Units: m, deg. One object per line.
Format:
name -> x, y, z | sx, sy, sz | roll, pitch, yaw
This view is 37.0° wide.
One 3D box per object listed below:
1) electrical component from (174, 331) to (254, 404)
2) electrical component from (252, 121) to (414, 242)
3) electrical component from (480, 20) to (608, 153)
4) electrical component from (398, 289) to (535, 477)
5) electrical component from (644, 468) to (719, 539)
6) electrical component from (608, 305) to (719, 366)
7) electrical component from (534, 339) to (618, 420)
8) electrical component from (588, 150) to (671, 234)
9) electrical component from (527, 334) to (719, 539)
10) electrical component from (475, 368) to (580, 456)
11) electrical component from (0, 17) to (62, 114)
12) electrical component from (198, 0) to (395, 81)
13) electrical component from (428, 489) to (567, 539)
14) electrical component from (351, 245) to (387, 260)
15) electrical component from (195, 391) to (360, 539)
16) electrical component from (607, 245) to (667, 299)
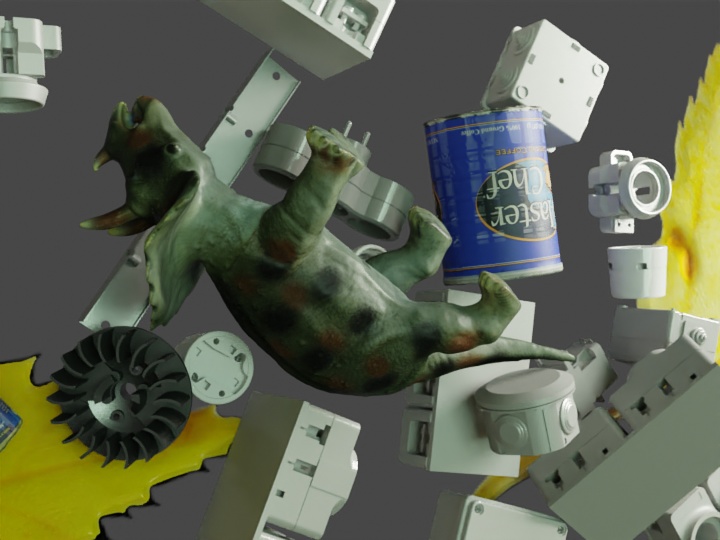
electrical component -> -0.116, 0.074, 0.831 | 0.055, 0.047, 0.055 | 1, 88, -26
electrical component -> -0.014, -0.086, 0.885 | 0.138, 0.052, 0.073 | 28, 76, -23
electrical component -> 0.171, -0.168, 0.984 | 0.100, 0.048, 0.099 | 30, 75, -22
electrical component -> 0.090, 0.096, 0.925 | 0.089, 0.062, 0.150 | 9, 84, -26
electrical component -> 0.361, 0.280, 1.055 | 0.105, 0.060, 0.186 | -36, 103, -23
electrical component -> 0.287, 0.070, 1.005 | 0.062, 0.096, 0.061 | 13, 85, -26
electrical component -> 0.199, 0.100, 0.991 | 0.064, 0.042, 0.081 | -38, 105, -26
electrical component -> 0.255, -0.075, 1.017 | 0.058, 0.057, 0.078 | 2, 87, -26
electrical component -> 0.253, 0.155, 0.958 | 0.186, 0.060, 0.105 | -42, 124, 7
electrical component -> 0.136, 0.113, 0.868 | 0.080, 0.080, 0.051 | -18, 101, -26
electrical component -> -0.253, -0.145, 0.766 | 0.078, 0.058, 0.057 | -2, 86, -27
electrical component -> -0.059, -0.223, 0.847 | 0.150, 0.089, 0.061 | 29, 76, -23
electrical component -> 0.114, 0.256, 0.934 | 0.109, 0.056, 0.108 | 19, 80, -25
electrical component -> 0.000, 0.000, 0.893 | 0.040, 0.046, 0.040 | 1, 88, -27
electrical component -> -0.071, 0.193, 0.817 | 0.060, 0.105, 0.186 | 25, 77, -24
electrical component -> 0.264, 0.002, 1.021 | 0.055, 0.055, 0.047 | -4, 94, -27
